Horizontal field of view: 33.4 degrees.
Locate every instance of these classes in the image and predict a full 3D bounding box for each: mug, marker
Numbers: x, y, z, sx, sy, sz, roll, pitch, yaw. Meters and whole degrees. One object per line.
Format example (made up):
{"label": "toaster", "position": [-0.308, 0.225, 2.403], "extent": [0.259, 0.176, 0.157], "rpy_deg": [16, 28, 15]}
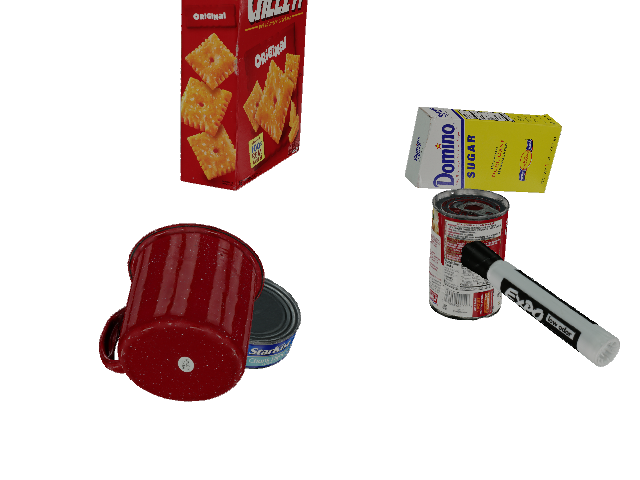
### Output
{"label": "mug", "position": [-0.096, 0.053, 0.698], "extent": [0.117, 0.081, 0.093], "rpy_deg": [-18, -50, 20]}
{"label": "marker", "position": [0.124, 0.033, 0.622], "extent": [0.020, 0.020, 0.121], "rpy_deg": [0, 28, -38]}

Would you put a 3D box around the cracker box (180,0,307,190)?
{"label": "cracker box", "position": [-0.072, -0.174, 1.057], "extent": [0.072, 0.214, 0.164], "rpy_deg": [11, 22, 19]}

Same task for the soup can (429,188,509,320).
{"label": "soup can", "position": [0.133, 0.013, 0.960], "extent": [0.068, 0.102, 0.068], "rpy_deg": [0, 23, 0]}

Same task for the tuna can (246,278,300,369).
{"label": "tuna can", "position": [-0.062, 0.068, 0.903], "extent": [0.086, 0.034, 0.086], "rpy_deg": [13, 36, -10]}

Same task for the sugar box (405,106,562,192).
{"label": "sugar box", "position": [0.197, -0.108, 1.293], "extent": [0.176, 0.093, 0.048], "rpy_deg": [-1, 26, -20]}
